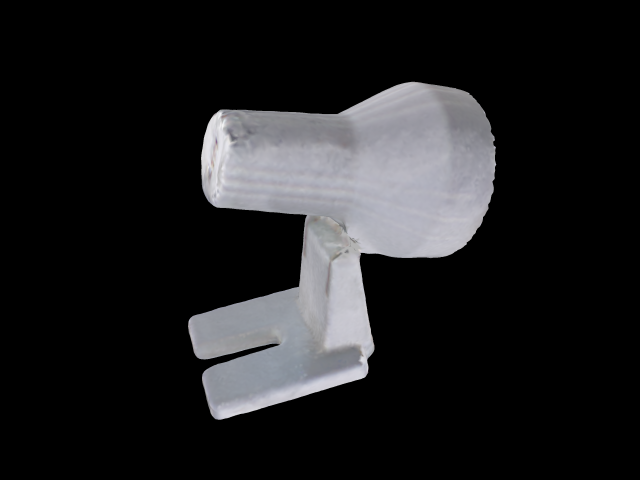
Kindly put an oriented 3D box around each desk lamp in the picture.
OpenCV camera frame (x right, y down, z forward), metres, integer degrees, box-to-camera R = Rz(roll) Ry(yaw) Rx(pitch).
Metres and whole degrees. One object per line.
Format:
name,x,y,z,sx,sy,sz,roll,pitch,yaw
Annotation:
desk lamp,0.004,0.001,0.400,0.203,0.214,0.117,-14,40,-17
